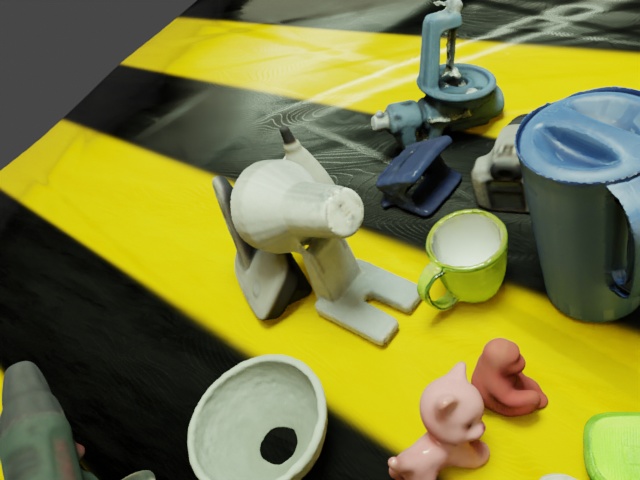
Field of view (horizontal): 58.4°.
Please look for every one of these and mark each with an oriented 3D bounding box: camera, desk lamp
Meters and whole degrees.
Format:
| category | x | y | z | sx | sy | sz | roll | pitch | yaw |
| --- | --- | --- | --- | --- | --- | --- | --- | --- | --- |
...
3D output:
| category | x | y | z | sx | sy | sz | roll | pitch | yaw |
| --- | --- | --- | --- | --- | --- | --- | --- | --- | --- |
| camera | 0.290 | -0.117 | 0.782 | 0.142 | 0.101 | 0.137 | 5 | 52 | 30 |
| desk lamp | 0.007 | 0.003 | 0.724 | 0.202 | 0.214 | 0.118 | 22 | 61 | 40 |

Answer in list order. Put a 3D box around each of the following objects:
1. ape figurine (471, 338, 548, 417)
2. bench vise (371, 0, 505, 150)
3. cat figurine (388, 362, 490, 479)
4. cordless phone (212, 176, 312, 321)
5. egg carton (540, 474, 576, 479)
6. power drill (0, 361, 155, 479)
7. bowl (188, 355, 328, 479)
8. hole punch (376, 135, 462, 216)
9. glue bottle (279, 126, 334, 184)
| category | x | y | z | sx | sy | sz | roll | pitch | yaw |
| --- | --- | --- | --- | --- | --- | --- | --- | --- | --- |
| ape figurine | 0.191 | 0.136 | 0.592 | 0.076 | 0.092 | 0.078 | -8 | 46 | 20 |
| bench vise | 0.175 | -0.234 | 0.864 | 0.207 | 0.220 | 0.121 | -38 | 44 | -11 |
| cat figurine | 0.116 | 0.187 | 0.561 | 0.128 | 0.118 | 0.067 | -39 | 44 | -13 |
| cordless phone | -0.096 | 0.009 | 0.790 | 0.094 | 0.185 | 0.147 | -34 | 43 | -7 |
| egg carton | 0.234 | 0.264 | 0.462 | 0.149 | 0.070 | 0.107 | 16 | 58 | 37 |
| power drill | -0.256 | 0.258 | 0.610 | 0.075 | 0.209 | 0.229 | -33 | 43 | -6 |
| bowl | -0.060 | 0.219 | 0.649 | 0.167 | 0.075 | 0.167 | -14 | 44 | 14 |
| hole punch | 0.139 | -0.102 | 0.850 | 0.100 | 0.091 | 0.109 | 24 | 63 | 40 |
| glue bottle | -0.025 | -0.105 | 0.874 | 0.077 | 0.174 | 0.037 | 10 | 54 | 34 |
